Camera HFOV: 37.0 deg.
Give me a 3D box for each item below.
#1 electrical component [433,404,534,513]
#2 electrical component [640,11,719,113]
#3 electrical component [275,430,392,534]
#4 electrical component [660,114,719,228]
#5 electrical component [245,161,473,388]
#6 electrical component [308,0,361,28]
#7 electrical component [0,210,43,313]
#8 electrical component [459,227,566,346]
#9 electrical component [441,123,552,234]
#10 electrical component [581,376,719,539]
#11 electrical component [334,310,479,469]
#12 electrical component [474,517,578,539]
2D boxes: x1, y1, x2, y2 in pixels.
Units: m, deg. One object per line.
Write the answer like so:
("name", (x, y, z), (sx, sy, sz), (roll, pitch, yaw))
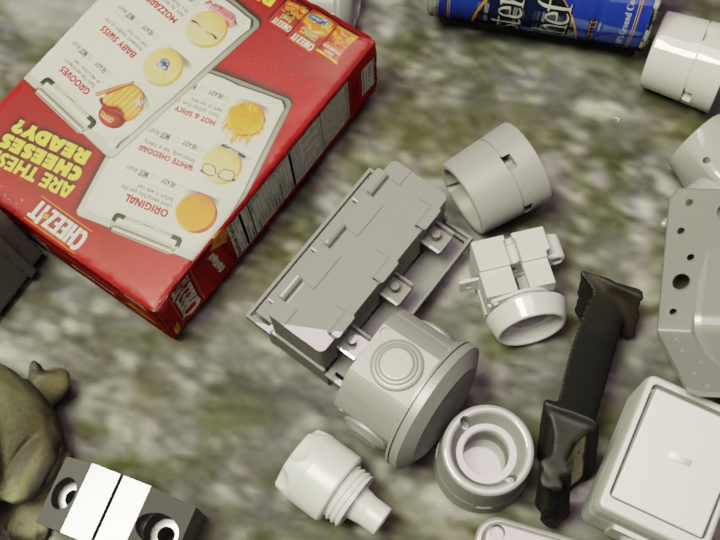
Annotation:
("electrical component", (0.070, 0.104, 0.600), (0.055, 0.047, 0.055), (0, 69, 1))
("electrical component", (0.209, -0.134, 0.683), (0.047, 0.055, 0.055), (21, 71, 13))
("electrical component", (-0.012, 0.122, 0.598), (0.062, 0.043, 0.043), (35, 74, 12))
("electrical component", (0.218, -0.043, 0.653), (0.079, 0.043, 0.077), (-37, 73, -13))
("electrical component", (0.000, 0.000, 0.633), (0.079, 0.063, 0.121), (35, 74, 13))
("electrical component", (-0.032, -0.179, 0.712), (0.062, 0.048, 0.048), (7, 70, 11))
("electrical component", (-0.243, -0.021, 0.621), (0.078, 0.113, 0.057), (32, 76, 12))
("electrical component", (0.093, 0.011, 0.636), (0.066, 0.048, 0.055), (-13, 62, -3))
("electrical component", (0.082, -0.054, 0.657), (0.047, 0.055, 0.055), (-30, 72, -6))
("electrical component", (0.165, 0.115, 0.586), (0.062, 0.061, 0.096), (24, 72, 10))
("electrical component", (0.027, 0.066, 0.599), (0.051, 0.080, 0.080), (33, 74, 18))
("electrical component", (0.086, 0.194, 0.561), (0.078, 0.057, 0.113), (15, 71, 7))
